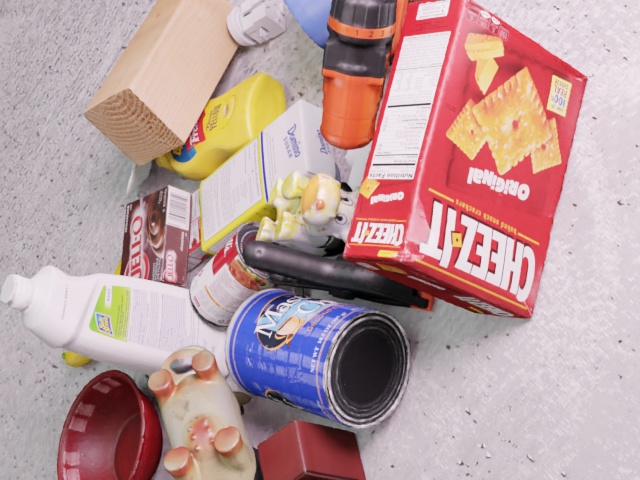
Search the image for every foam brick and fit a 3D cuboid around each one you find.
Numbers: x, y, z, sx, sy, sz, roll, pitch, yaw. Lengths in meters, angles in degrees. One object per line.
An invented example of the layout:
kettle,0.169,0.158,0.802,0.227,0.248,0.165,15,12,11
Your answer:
foam brick,-0.008,0.197,0.935,0.053,0.078,0.051,-38,50,30

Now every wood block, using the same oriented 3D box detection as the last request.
wood block,-0.173,-0.197,1.226,0.090,0.090,0.206,-19,37,42

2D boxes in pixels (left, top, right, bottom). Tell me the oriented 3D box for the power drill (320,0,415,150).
power drill,0.042,-0.190,0.880,0.187,0.057,0.184,-67,-11,-57

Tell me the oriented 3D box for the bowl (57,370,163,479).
bowl,-0.221,0.227,1.169,0.162,0.055,0.162,-22,57,39

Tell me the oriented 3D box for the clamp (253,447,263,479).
clamp,-0.052,0.264,0.982,0.165,0.036,0.210,-42,44,27

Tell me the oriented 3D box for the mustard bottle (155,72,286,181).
mustard bottle,-0.123,-0.118,1.216,0.192,0.058,0.096,-19,53,42

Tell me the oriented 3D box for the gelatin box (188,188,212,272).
gelatin box,-0.139,-0.013,1.207,0.089,0.030,0.073,-33,51,36

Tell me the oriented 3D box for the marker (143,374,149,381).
marker,-0.191,0.147,1.200,0.020,0.020,0.121,-57,41,12

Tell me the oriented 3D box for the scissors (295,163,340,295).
scissors,-0.007,0.001,1.068,0.096,0.016,0.202,-37,49,35

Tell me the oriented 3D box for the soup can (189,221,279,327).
soup can,-0.080,0.036,1.080,0.102,0.068,0.068,-44,45,41

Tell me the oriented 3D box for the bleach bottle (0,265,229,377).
bleach bottle,-0.199,0.074,1.064,0.068,0.250,0.102,-26,55,38

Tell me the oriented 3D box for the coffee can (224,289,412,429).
coffee can,-0.004,0.103,0.953,0.141,0.102,0.103,8,79,48

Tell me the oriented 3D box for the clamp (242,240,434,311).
clamp,0.014,0.032,0.945,0.172,0.120,0.039,7,86,19

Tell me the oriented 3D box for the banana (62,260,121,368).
banana,-0.261,0.087,1.288,0.198,0.037,0.070,-53,43,16

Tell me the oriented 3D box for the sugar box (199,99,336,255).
sugar box,-0.057,-0.059,1.106,0.177,0.048,0.093,-32,51,37

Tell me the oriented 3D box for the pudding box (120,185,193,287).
pudding box,-0.184,0.005,1.194,0.090,0.039,0.113,-18,61,45

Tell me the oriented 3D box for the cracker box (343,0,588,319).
cracker box,0.121,-0.061,0.846,0.072,0.164,0.213,3,75,50

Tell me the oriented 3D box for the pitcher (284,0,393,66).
pitcher,0.081,-0.281,1.004,0.243,0.149,0.145,-26,56,20
